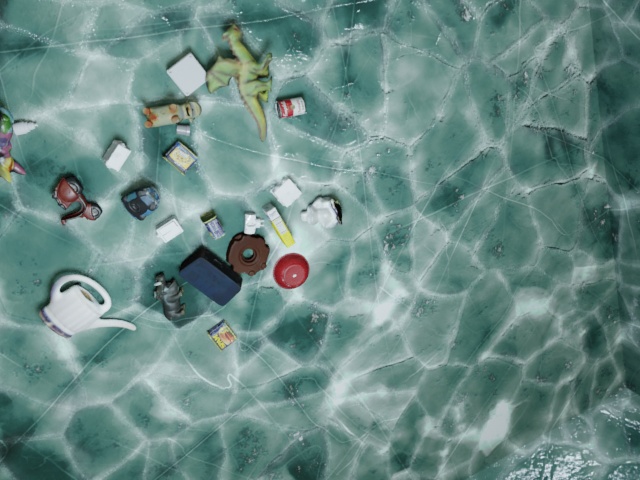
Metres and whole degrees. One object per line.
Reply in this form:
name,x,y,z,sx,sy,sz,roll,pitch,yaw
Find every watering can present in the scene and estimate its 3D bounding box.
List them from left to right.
watering can,-0.854,0.275,1.876,0.225,0.105,0.341,-37,122,-7

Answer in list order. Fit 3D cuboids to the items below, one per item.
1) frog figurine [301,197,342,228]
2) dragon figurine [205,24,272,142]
frog figurine,0.006,-0.106,2.113,0.158,0.126,0.135,-15,123,22
dragon figurine,-0.293,-0.566,1.863,0.243,0.123,0.407,0,101,-19
